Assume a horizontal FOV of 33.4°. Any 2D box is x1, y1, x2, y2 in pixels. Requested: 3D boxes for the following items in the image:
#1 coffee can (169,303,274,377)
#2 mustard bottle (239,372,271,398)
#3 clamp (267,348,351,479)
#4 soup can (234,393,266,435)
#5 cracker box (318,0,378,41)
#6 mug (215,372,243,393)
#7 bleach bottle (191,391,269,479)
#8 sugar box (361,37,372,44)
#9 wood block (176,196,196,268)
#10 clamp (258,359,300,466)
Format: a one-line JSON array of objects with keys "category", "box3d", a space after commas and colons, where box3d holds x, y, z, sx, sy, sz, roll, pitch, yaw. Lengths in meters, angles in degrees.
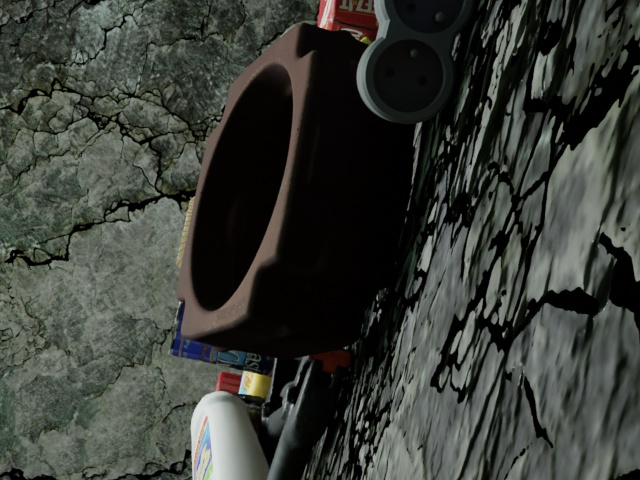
[{"category": "coffee can", "box3d": [-0.081, 0.088, 1.141, 0.103, 0.140, 0.103, -168, 91, -86]}, {"category": "mustard bottle", "box3d": [-0.067, 0.167, 1.265, 0.096, 0.058, 0.191, 122, 161, -62]}, {"category": "clamp", "box3d": [-0.010, 0.121, 0.804, 0.120, 0.039, 0.172, -89, 17, -46]}, {"category": "soup can", "box3d": [-0.073, 0.219, 1.114, 0.068, 0.068, 0.102, -155, 78, -86]}, {"category": "cracker box", "box3d": [0.039, -0.265, 1.036, 0.164, 0.072, 0.213, 116, 162, -73]}, {"category": "mug", "box3d": [-0.100, 0.226, 1.357, 0.093, 0.081, 0.117, 111, 171, -62]}, {"category": "bleach bottle", "box3d": [-0.087, 0.219, 0.983, 0.251, 0.068, 0.103, -122, 45, -67]}, {"category": "sugar box", "box3d": [0.013, -0.111, 0.948, 0.093, 0.048, 0.176, -47, -2, -7]}, {"category": "wood block", "box3d": [-0.059, -0.035, 1.149, 0.205, 0.090, 0.091, -48, -20, -52]}, {"category": "clamp", "box3d": [-0.038, 0.174, 1.006, 0.164, 0.036, 0.210, -93, 14, -60]}]
